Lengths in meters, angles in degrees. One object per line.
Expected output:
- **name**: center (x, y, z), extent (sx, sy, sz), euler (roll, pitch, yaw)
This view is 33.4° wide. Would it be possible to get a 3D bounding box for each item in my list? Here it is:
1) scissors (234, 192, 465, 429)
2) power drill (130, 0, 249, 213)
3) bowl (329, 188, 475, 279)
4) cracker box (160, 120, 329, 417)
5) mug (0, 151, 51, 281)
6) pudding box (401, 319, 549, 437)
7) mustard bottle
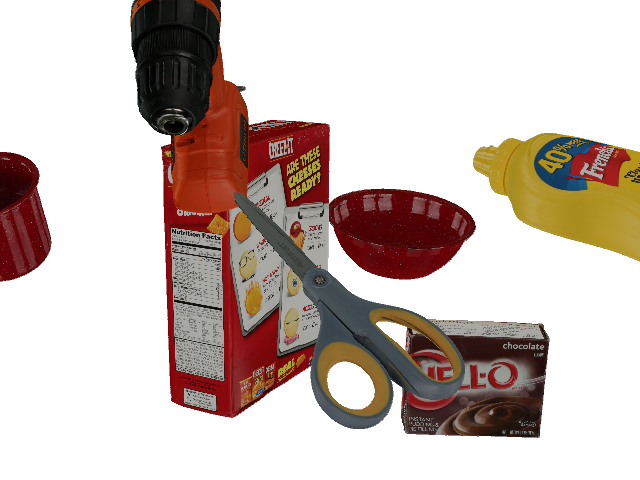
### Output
- **scissors**: center (-0.008, 0.042, 0.640), extent (0.202, 0.016, 0.096), euler (32, 53, 25)
- **power drill**: center (-0.081, -0.100, 0.685), extent (0.057, 0.184, 0.188), euler (-2, -34, 0)
- **bowl**: center (0.083, -0.002, 1.154), extent (0.162, 0.055, 0.162), euler (4, 25, -2)
- **cracker box**: center (-0.059, 0.016, 0.886), extent (0.072, 0.214, 0.163), euler (7, 16, 27)
- **mug**: center (-0.288, -0.026, 0.946), extent (0.093, 0.081, 0.117), euler (-14, 42, -11)
- **pudding box**: center (0.124, 0.111, 0.866), extent (0.113, 0.090, 0.039), euler (1, 22, 0)
- **mustard bottle**: center (0.189, -0.032, 0.721), extent (0.192, 0.058, 0.096), euler (20, 39, 35)
